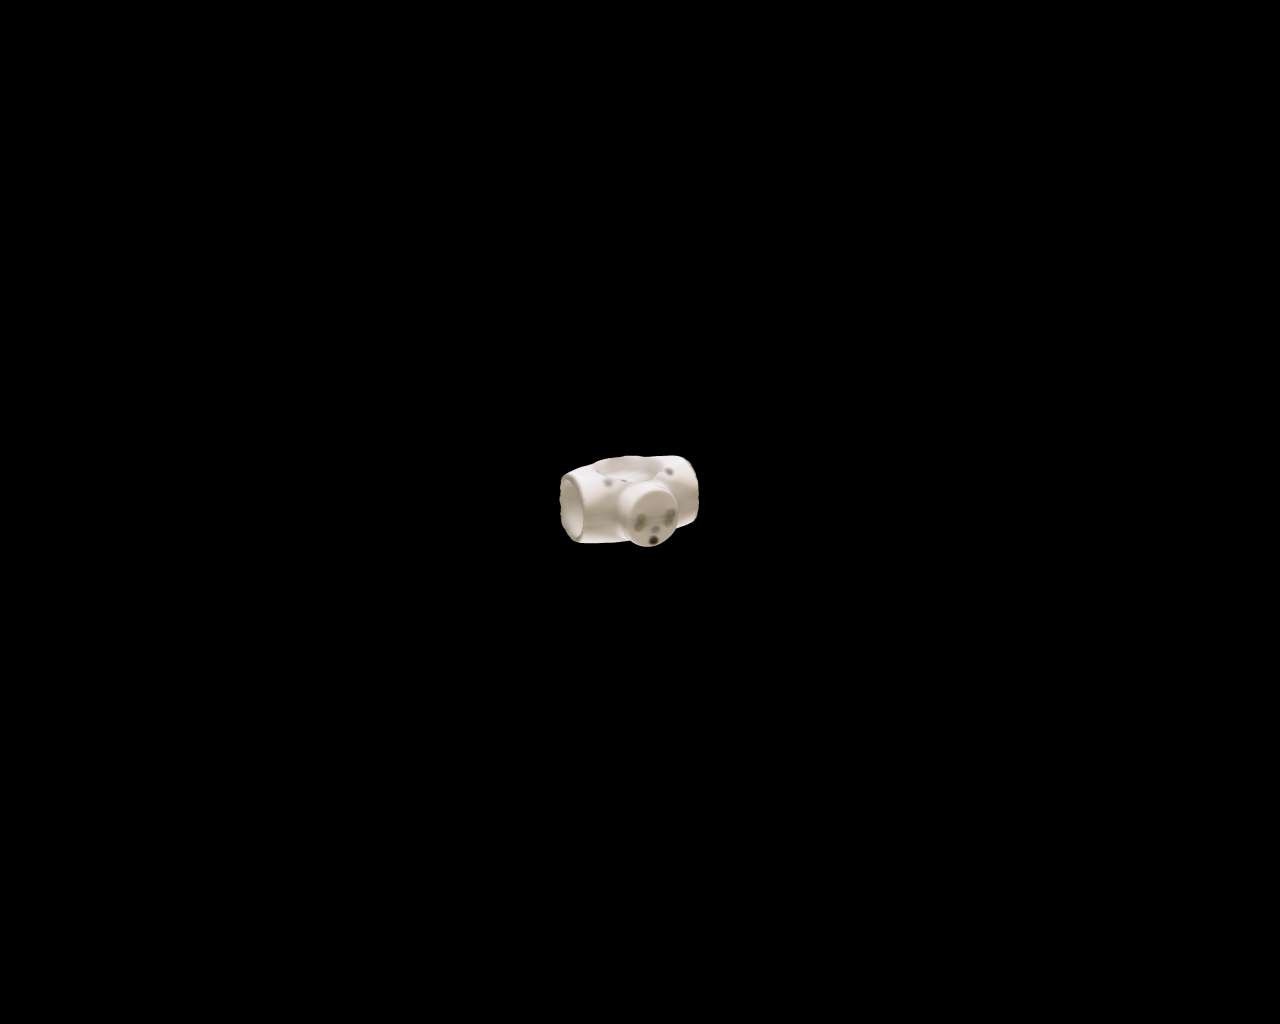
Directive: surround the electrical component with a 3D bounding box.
[{"bbox_3d":[0.001,-0.003,0.650,0.077,0.044,0.079,-10,24,-22],"label":"electrical component"}]
